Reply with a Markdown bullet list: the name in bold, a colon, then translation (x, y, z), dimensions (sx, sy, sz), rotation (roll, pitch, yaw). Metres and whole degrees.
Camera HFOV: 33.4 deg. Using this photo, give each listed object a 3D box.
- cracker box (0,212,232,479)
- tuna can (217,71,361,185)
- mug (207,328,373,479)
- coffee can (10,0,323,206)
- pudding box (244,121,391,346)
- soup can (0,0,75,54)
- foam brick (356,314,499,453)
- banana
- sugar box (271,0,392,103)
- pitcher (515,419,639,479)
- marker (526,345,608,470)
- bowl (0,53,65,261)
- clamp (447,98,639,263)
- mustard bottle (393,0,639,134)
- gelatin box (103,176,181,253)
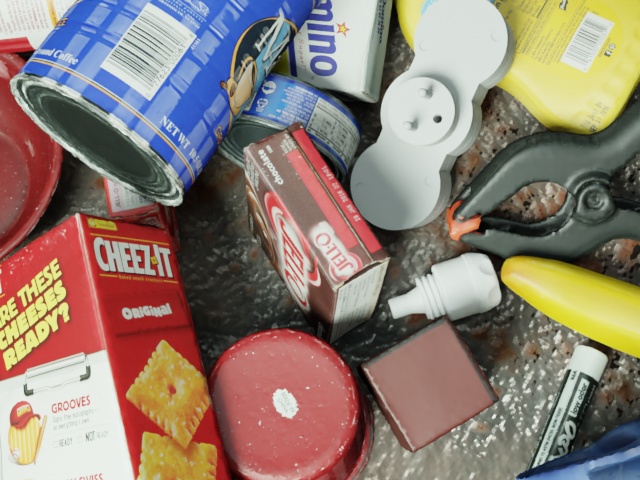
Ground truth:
- **cracker box**: translation (-0.126, 0.118, 0.535), dimensions (0.164, 0.072, 0.214), rotation (-28, 68, 31)
- **tuna can**: translation (-0.020, -0.062, 0.616), dimensions (0.086, 0.086, 0.033), rotation (19, 73, 9)
- **mug**: translation (-0.024, 0.104, 0.562), dimensions (0.093, 0.081, 0.117), rotation (27, 75, 12)
- **coffee can**: translation (-0.075, -0.103, 0.547), dimensions (0.103, 0.103, 0.140), rotation (29, 74, 12)
- **pudding box**: translation (-0.004, 0.001, 0.579), dimensions (0.039, 0.113, 0.090), rotation (-28, 72, -10)
- **soup can**: translation (-0.166, -0.141, 0.603), dimensions (0.102, 0.068, 0.068), rotation (-6, 71, -1)
- **foam brick**: translation (0.054, 0.076, 0.566), dimensions (0.051, 0.078, 0.053), rotation (-31, 82, -4)
- **banana**: translation (0.194, 0.049, 0.567), dimensions (0.198, 0.069, 0.037), rotation (19, 75, 32)
- **sugar box**: translation (-0.047, -0.138, 0.640), dimensions (0.176, 0.048, 0.093), rotation (7, 90, 18)
- **pitcher**: translation (0.188, 0.198, 0.481), dimensions (0.149, 0.145, 0.243), rotation (-14, 76, -21)
- **marker**: translation (0.127, 0.115, 0.582), dimensions (0.020, 0.020, 0.121), rotation (23, 74, 11)
- **bowl**: translation (-0.225, -0.040, 0.637), dimensions (0.162, 0.055, 0.162), rotation (-1, 71, 3)
- **clamp**: translation (0.156, -0.038, 0.599), dimensions (0.171, 0.039, 0.120), rotation (-6, 102, 1)
- **mustard bottle**: translation (0.106, -0.140, 0.647), dimensions (0.192, 0.058, 0.096), rotation (30, 91, 13)
- **gelatin box**: translation (-0.106, -0.041, 0.621), dimensions (0.030, 0.073, 0.089), rotation (-13, 71, -2)
